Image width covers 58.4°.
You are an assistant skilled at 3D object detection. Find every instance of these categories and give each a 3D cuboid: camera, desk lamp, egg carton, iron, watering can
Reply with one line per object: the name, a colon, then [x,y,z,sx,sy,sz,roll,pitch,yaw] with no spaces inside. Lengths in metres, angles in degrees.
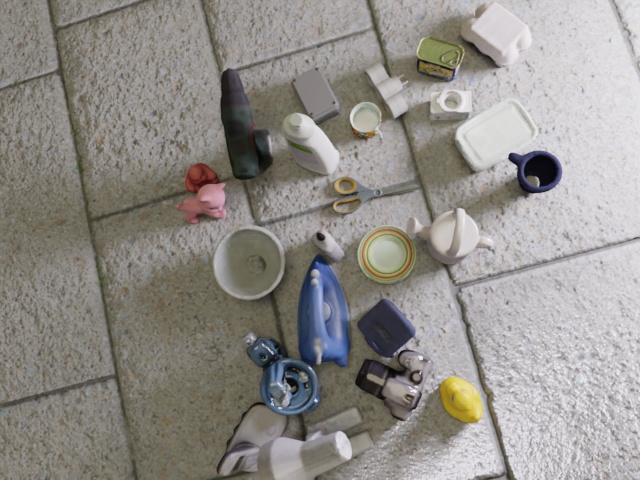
camera: [0.152,0.291,1.208,0.136,0.101,0.143,24,85,10]
desk lamp: [-0.007,0.425,1.150,0.203,0.213,0.118,-26,79,3]
egg carton: [0.402,-0.470,1.308,0.150,0.069,0.107,41,88,11]
iron: [-0.003,0.147,1.228,0.118,0.141,0.258,-6,81,7]
watering can: [0.269,-0.008,1.191,0.172,0.194,0.101,-11,80,6]

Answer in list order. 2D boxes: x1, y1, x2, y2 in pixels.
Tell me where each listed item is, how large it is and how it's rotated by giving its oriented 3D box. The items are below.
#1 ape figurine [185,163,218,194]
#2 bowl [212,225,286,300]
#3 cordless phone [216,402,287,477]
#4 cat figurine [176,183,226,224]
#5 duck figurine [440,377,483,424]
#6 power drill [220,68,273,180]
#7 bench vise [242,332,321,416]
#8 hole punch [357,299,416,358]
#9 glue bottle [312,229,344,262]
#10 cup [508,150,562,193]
ape figurine: [-0.282,-0.148,1.334,0.077,0.092,0.076,-5,81,7]
bowl: [-0.153,0.055,1.296,0.167,0.075,0.167,-1,81,7]
cordless phone: [-0.146,0.416,1.183,0.094,0.185,0.148,25,85,11]
cat figurine: [-0.266,-0.087,1.310,0.127,0.118,0.067,-13,80,5]
duck figurine: [0.296,0.336,1.190,0.077,0.086,0.104,-38,79,0]
power drill: [-0.166,-0.236,1.273,0.075,0.208,0.230,-10,80,6]
bench vise: [-0.098,0.286,1.179,0.207,0.220,0.121,29,86,11]
hole punch: [0.142,0.192,1.229,0.101,0.091,0.108,-43,79,-1]
glue bottle: [0.011,0.004,1.232,0.078,0.173,0.037,44,89,12]
cup: [0.453,-0.144,1.239,0.117,0.095,0.092,33,87,11]
